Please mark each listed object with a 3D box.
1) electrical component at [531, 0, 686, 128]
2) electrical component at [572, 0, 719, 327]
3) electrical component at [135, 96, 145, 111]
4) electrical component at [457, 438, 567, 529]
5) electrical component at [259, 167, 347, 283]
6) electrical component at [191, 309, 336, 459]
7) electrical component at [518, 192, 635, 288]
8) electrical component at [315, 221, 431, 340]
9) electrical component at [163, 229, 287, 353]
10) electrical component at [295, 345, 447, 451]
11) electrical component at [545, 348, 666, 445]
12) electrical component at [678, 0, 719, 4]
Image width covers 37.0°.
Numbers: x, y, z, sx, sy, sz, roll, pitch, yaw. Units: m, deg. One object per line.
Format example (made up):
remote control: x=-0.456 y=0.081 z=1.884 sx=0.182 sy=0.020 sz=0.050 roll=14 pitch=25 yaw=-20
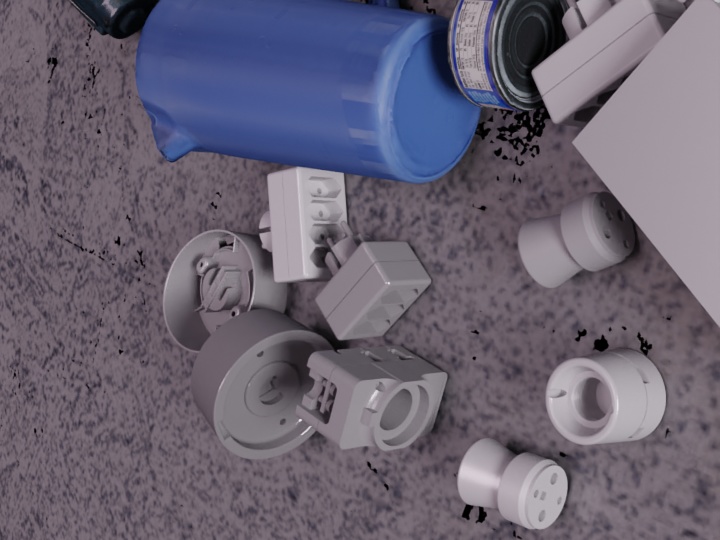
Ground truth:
electrical component: x=0.142 y=-0.136 z=0.626 sx=0.083 sy=0.047 sz=0.075 roll=-36 pitch=65 yaw=40
electrical component: x=0.210 y=-0.036 z=0.547 sx=0.105 sy=0.060 sz=0.186 roll=-52 pitch=56 yaw=33
electrical component: x=-0.176 y=-0.153 z=0.960 sx=0.046 sy=0.040 sz=0.040 roll=31 pitch=112 yaw=48
electrical component: x=0.096 y=0.134 z=0.677 sx=0.055 sy=0.045 sz=0.045 roll=13 pitch=100 yaw=44
electrical component: x=-0.051 y=-0.032 z=0.826 sx=0.076 sy=0.047 sz=0.083 roll=-8 pitch=84 yaw=46
electrical component: x=-0.076 y=0.081 z=0.812 sx=0.060 sy=0.108 sz=0.108 roll=36 pitch=115 yaw=47
electrical component: x=0.129 y=-0.018 z=0.642 sx=0.055 sy=0.045 sz=0.045 roll=-25 pitch=72 yaw=43
electrical component: x=0.000 y=0.000 z=0.772 sx=0.065 sy=0.047 sz=0.076 roll=-49 pitch=59 yaw=33
electrical component: x=-0.108 y=0.017 z=0.872 sx=0.099 sy=0.064 sz=0.099 roll=0 pitch=90 yaw=46
electrical component: x=0.011 y=0.087 z=0.731 sx=0.056 sy=0.089 sz=0.050 roll=28 pitch=110 yaw=42
electrical component: x=0.142 y=0.074 z=0.627 sx=0.055 sy=0.047 sz=0.055 roll=0 pitch=90 yaw=46
electrical component: x=0.198 y=-0.174 z=0.571 sx=0.077 sy=0.044 sz=0.079 roll=46 pitch=122 yaw=35
